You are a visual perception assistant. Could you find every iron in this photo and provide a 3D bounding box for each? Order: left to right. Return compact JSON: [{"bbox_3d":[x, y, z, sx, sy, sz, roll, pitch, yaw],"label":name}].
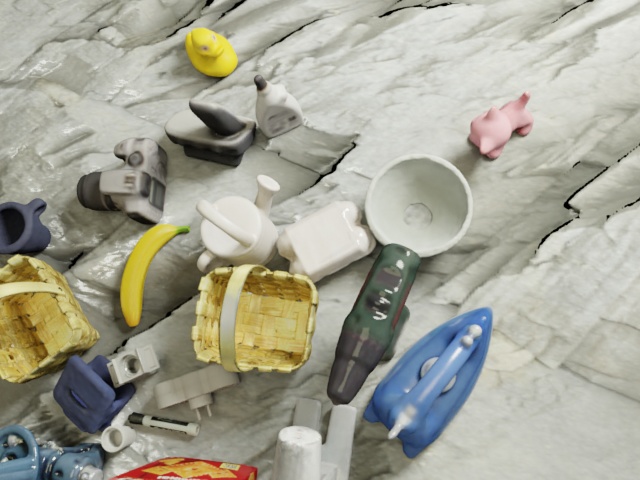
[{"bbox_3d":[0.174,0.189,0.827,0.118,0.141,0.258,38,86,15],"label":"iron"}]

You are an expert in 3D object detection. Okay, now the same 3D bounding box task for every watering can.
[{"bbox_3d":[-0.131,-0.025,0.893,0.100,0.194,0.173,17,81,12],"label":"watering can"}]

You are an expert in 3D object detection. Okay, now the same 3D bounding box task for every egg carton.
[{"bbox_3d":[0.009,0.003,0.930,0.150,0.069,0.107,-29,75,2],"label":"egg carton"}]

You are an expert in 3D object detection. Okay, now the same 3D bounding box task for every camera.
[{"bbox_3d":[-0.347,-0.104,0.991,0.136,0.101,0.143,0,78,9],"label":"camera"}]

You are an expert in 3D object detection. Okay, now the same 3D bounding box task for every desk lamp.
[{"bbox_3d":[-0.023,0.331,0.789,0.117,0.214,0.203,6,79,10],"label":"desk lamp"}]

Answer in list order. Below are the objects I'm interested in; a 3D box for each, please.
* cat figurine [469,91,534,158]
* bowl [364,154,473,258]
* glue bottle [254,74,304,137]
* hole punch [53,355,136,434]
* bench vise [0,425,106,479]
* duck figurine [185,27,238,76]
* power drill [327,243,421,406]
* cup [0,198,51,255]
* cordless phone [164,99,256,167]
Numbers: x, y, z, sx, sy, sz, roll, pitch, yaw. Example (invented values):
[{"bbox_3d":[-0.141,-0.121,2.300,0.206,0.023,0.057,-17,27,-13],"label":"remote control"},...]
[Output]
[{"bbox_3d":[0.283,-0.184,0.903,0.128,0.118,0.067,-42,75,-2],"label":"cat figurine"},{"bbox_3d":[0.156,-0.048,0.915,0.167,0.075,0.167,-2,78,8],"label":"bowl"},{"bbox_3d":[-0.078,-0.226,0.939,0.078,0.173,0.037,-23,75,4],"label":"glue bottle"},{"bbox_3d":[-0.372,0.251,0.924,0.108,0.091,0.101,37,86,14],"label":"hole punch"},{"bbox_3d":[-0.437,0.332,0.850,0.207,0.220,0.121,-14,76,6],"label":"bench vise"},{"bbox_3d":[-0.205,-0.350,1.030,0.104,0.086,0.077,36,85,14],"label":"duck figurine"},{"bbox_3d":[0.080,0.123,0.821,0.075,0.208,0.230,21,82,13],"label":"power drill"},{"bbox_3d":[-0.509,-0.022,1.002,0.118,0.095,0.091,-44,75,-2],"label":"cup"},{"bbox_3d":[-0.195,-0.200,0.945,0.147,0.185,0.094,9,79,11],"label":"cordless phone"}]
